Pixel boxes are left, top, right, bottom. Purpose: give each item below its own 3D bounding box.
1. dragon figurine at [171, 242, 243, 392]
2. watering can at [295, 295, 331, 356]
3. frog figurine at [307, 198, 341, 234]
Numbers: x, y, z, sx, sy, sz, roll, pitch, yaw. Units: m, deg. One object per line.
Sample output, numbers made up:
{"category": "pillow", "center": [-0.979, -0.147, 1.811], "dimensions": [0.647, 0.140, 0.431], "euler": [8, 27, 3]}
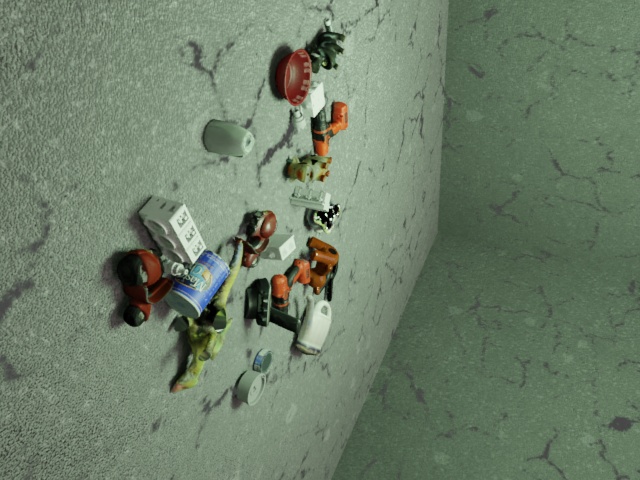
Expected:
{"category": "dragon figurine", "center": [-0.290, 0.223, 1.412], "dimensions": [0.238, 0.122, 0.417], "euler": [97, 18, -66]}
{"category": "watering can", "center": [-0.031, 0.338, 2.030], "dimensions": [0.227, 0.104, 0.342], "euler": [-69, 158, -13]}
{"category": "frog figurine", "center": [0.006, -0.096, 1.907], "dimensions": [0.160, 0.123, 0.136], "euler": [-145, -124, -76]}
